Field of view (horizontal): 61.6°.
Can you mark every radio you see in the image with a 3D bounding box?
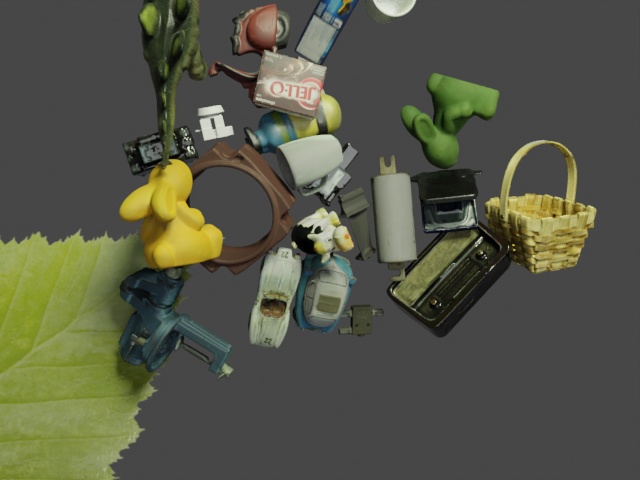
[{"bbox_3d":[0.256,0.070,1.049,0.229,0.131,0.073,-46,145,-2],"label":"radio"}]

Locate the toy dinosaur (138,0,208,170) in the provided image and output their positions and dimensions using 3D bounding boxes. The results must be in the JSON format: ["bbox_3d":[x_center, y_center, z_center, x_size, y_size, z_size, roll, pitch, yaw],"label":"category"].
[{"bbox_3d":[-0.242,-0.334,0.865,0.105,0.198,0.471,-3,87,-8],"label":"toy dinosaur"}]

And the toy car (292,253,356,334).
[{"bbox_3d":[0.006,0.105,1.025,0.109,0.103,0.161,14,91,-11],"label":"toy car"}]

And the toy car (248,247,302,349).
[{"bbox_3d":[-0.087,0.110,1.020,0.073,0.056,0.201,11,104,-12],"label":"toy car"}]

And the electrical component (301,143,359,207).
[{"bbox_3d":[0.022,-0.131,1.028,0.075,0.048,0.119,34,89,-13],"label":"electrical component"}]

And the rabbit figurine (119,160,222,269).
[{"bbox_3d":[-0.244,-0.043,0.854,0.122,0.162,0.173,0,91,18],"label":"rabbit figurine"}]

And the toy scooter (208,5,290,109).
[{"bbox_3d":[-0.128,-0.334,0.966,0.135,0.075,0.183,6,100,-12],"label":"toy scooter"}]

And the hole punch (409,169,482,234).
[{"bbox_3d":[0.248,-0.077,1.042,0.142,0.116,0.092,-7,127,14],"label":"hole punch"}]

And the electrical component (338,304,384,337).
[{"bbox_3d":[0.083,0.163,1.086,0.094,0.021,0.063,-2,97,-11],"label":"electrical component"}]

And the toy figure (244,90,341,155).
[{"bbox_3d":[-0.047,-0.209,0.991,0.180,0.082,0.089,-30,97,-8],"label":"toy figure"}]

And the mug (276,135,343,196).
[{"bbox_3d":[-0.011,-0.135,0.963,0.107,0.081,0.109,-25,121,-11],"label":"mug"}]

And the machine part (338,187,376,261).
[{"bbox_3d":[0.075,-0.029,1.041,0.084,0.039,0.138,-28,109,-48],"label":"machine part"}]

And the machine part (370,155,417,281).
[{"bbox_3d":[0.143,-0.042,1.037,0.079,0.079,0.243,-5,89,-10],"label":"machine part"}]

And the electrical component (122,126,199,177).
[{"bbox_3d":[-0.272,-0.151,0.926,0.115,0.134,0.058,-20,98,-6],"label":"electrical component"}]

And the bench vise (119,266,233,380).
[{"bbox_3d":[-0.250,0.158,0.962,0.241,0.129,0.223,31,97,5],"label":"bench vise"}]

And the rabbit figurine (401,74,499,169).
[{"bbox_3d":[0.242,-0.220,1.029,0.159,0.121,0.170,9,109,-18],"label":"rabbit figurine"}]

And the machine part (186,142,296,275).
[{"bbox_3d":[-0.161,-0.054,0.955,0.201,0.087,0.201,-38,100,15],"label":"machine part"}]

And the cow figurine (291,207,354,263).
[{"bbox_3d":[-0.003,-0.004,0.977,0.098,0.167,0.068,-28,106,-8],"label":"cow figurine"}]

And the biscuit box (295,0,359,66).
[{"bbox_3d":[0.027,-0.409,0.935,0.059,0.063,0.202,27,131,-12],"label":"biscuit box"}]
